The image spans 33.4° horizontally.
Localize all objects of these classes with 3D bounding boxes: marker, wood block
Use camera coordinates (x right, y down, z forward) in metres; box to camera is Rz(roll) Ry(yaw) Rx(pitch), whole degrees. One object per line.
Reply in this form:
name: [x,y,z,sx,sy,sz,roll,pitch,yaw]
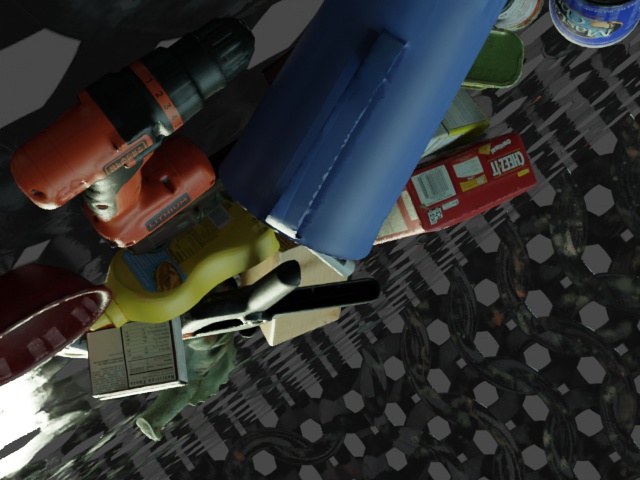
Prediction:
marker: [-0.007,0.001,1.027,0.020,0.020,0.121,-39,134,12]
wood block: [-0.027,0.018,1.151,0.090,0.090,0.206,-22,153,-17]

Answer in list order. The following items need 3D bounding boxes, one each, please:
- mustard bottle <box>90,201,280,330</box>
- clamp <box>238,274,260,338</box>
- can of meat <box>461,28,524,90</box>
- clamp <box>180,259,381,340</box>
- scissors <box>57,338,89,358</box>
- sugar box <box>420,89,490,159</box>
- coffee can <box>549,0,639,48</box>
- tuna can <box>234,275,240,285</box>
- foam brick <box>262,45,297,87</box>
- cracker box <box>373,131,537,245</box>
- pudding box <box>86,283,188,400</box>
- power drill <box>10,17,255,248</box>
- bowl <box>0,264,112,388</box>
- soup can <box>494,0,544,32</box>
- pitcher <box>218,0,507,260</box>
mustard bottle: [-0.139,0.024,1.008,0.191,0.096,0.058,-34,142,-11]
clamp: [-0.059,0.032,1.370,0.120,0.039,0.171,95,21,-52]
can of meat: [0.127,-0.168,0.976,0.102,0.057,0.084,5,-172,-9]
clamp: [-0.054,0.064,1.059,0.210,0.036,0.164,-20,161,35]
scissors: [-0.275,0.107,1.111,0.096,0.016,0.201,-5,164,34]
sugar box: [0.106,-0.136,1.124,0.048,0.093,0.175,-44,166,34]
coffee can: [0.298,-0.273,1.129,0.103,0.103,0.140,-38,169,4]
tuna can: [-0.113,0.062,1.421,0.086,0.034,0.086,-36,169,-8]
foam brick: [-0.009,-0.127,0.898,0.051,0.053,0.078,-37,168,0]
cracker box: [0.112,-0.047,1.207,0.163,0.072,0.214,-23,-177,-29]
pudding box: [-0.182,0.095,1.050,0.090,0.113,0.039,-10,167,6]
power drill: [-0.122,-0.071,0.768,0.184,0.057,0.187,-35,167,-9]
bowl: [-0.260,0.069,0.913,0.162,0.055,0.162,-35,169,-8]
soup can: [0.160,-0.228,0.970,0.069,0.068,0.102,-41,168,21]
pitcher: [0.035,-0.112,0.771,0.144,0.149,0.243,12,117,-41]
